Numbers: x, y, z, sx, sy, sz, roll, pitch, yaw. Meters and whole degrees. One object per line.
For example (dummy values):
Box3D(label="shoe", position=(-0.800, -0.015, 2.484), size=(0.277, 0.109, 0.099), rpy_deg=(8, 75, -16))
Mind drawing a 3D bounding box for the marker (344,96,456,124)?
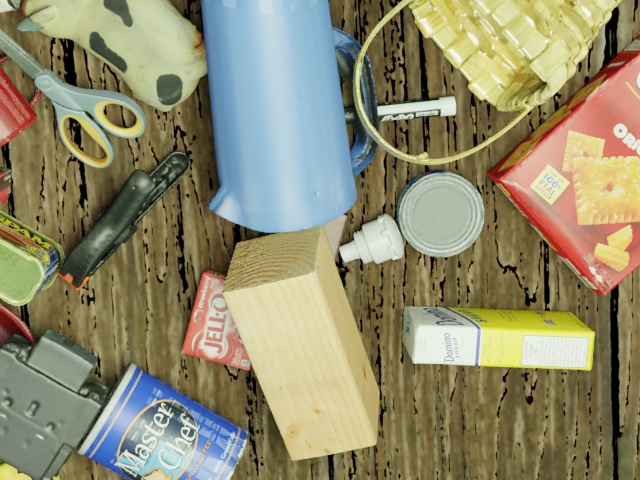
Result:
Box3D(label="marker", position=(0.074, -0.129, 1.064), size=(0.121, 0.020, 0.020), rpy_deg=(-5, 100, -1))

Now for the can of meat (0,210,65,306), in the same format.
Box3D(label="can of meat", position=(-0.310, 0.016, 1.044), size=(0.102, 0.084, 0.057), rpy_deg=(31, 98, -7))

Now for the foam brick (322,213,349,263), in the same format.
Box3D(label="foam brick", position=(-0.007, 0.001, 1.069), size=(0.051, 0.053, 0.078), rpy_deg=(14, 99, -5))

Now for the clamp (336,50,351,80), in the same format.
Box3D(label="clamp", position=(-0.023, -0.262, 1.007), size=(0.209, 0.036, 0.164), rpy_deg=(20, 96, -23))

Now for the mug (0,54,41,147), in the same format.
Box3D(label="mug", position=(-0.318, -0.132, 1.022), size=(0.117, 0.093, 0.081), rpy_deg=(-44, 107, -30))

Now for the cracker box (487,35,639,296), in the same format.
Box3D(label="cracker box", position=(0.301, -0.075, 1.056), size=(0.214, 0.072, 0.164), rpy_deg=(-42, 99, 5))

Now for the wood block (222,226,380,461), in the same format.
Box3D(label="wood block", position=(-0.013, 0.101, 1.030), size=(0.090, 0.090, 0.206), rpy_deg=(-13, 118, 13))

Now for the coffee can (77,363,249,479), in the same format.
Box3D(label="coffee can", position=(-0.157, 0.202, 1.074), size=(0.140, 0.103, 0.103), rpy_deg=(32, 97, -7))

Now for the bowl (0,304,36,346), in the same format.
Box3D(label="bowl", position=(-0.354, 0.126, 1.077), size=(0.162, 0.055, 0.162), rpy_deg=(0, 100, -2))

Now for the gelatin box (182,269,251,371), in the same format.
Box3D(label="gelatin box", position=(-0.095, 0.082, 1.091), size=(0.073, 0.030, 0.089), rpy_deg=(16, 99, -5))

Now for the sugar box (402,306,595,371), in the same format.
Box3D(label="sugar box", position=(0.175, 0.096, 1.071), size=(0.176, 0.093, 0.048), rpy_deg=(5, 98, -3))

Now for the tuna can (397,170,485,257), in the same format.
Box3D(label="tuna can", position=(0.121, -0.027, 1.077), size=(0.086, 0.034, 0.086), rpy_deg=(0, 100, -2))

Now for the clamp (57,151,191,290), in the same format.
Box3D(label="clamp", position=(-0.192, -0.022, 1.047), size=(0.039, 0.120, 0.172), rpy_deg=(48, 117, 4))

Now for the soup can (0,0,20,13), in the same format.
Box3D(label="soup can", position=(-0.342, -0.239, 1.006), size=(0.102, 0.068, 0.068), rpy_deg=(-13, 100, -1))

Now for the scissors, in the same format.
Box3D(label="scissors", position=(-0.237, -0.151, 1.003), size=(0.096, 0.016, 0.201), rpy_deg=(-17, 129, 13))

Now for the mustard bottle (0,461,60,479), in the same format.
Box3D(label="mustard bottle", position=(-0.287, 0.311, 1.111), size=(0.096, 0.058, 0.191), rpy_deg=(-27, 100, 3))

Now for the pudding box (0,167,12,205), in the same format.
Box3D(label="pudding box", position=(-0.364, -0.054, 1.026), size=(0.113, 0.090, 0.039), rpy_deg=(6, 101, -3))

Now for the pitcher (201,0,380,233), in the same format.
Box3D(label="pitcher", position=(-0.032, -0.142, 0.974), size=(0.145, 0.149, 0.243), rpy_deg=(2, 119, 14))
